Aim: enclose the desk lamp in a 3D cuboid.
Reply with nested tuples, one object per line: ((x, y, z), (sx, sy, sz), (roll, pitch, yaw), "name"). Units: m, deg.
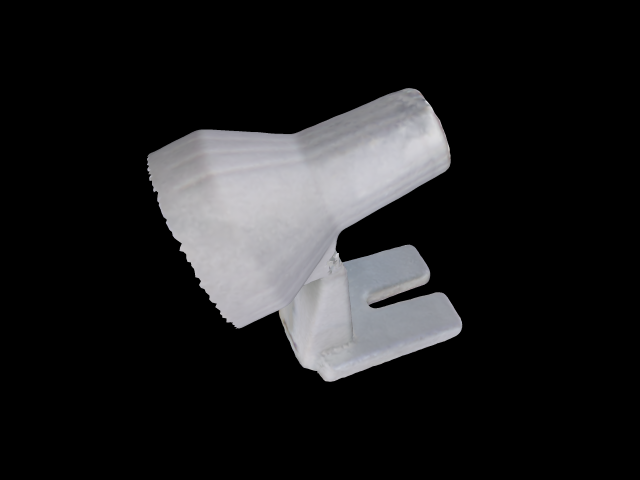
((0.004, 0.001, 0.400), (0.203, 0.214, 0.117), (-17, 51, -14), "desk lamp")
